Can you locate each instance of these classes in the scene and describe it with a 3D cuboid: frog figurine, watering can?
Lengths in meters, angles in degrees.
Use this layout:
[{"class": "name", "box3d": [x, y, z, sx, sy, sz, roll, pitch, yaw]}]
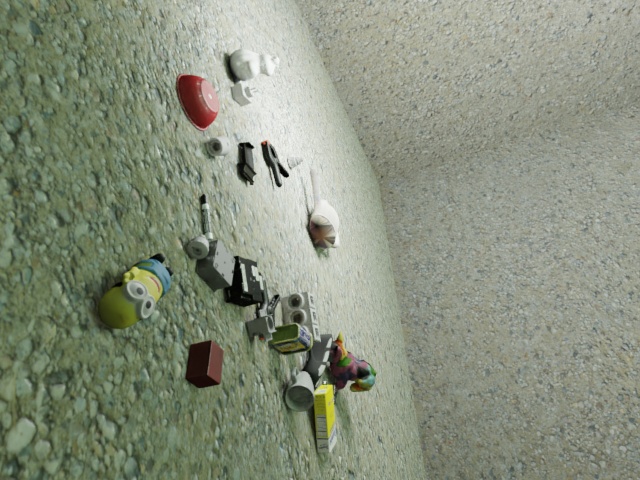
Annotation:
[{"class": "frog figurine", "box3d": [-0.222, -0.594, 1.733, 0.140, 0.159, 0.120, -82, 150, -55]}, {"class": "watering can", "box3d": [0.006, -0.107, 2.124, 0.229, 0.103, 0.343, -70, 141, -64]}]
